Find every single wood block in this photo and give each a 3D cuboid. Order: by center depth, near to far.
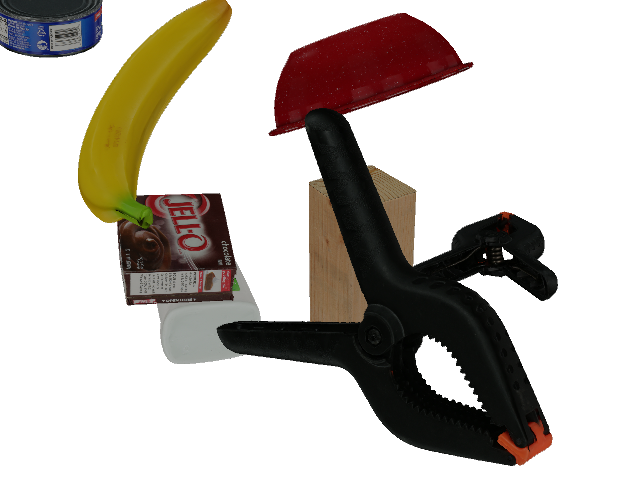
[{"bbox_3d":[0.045,0.032,1.217,0.090,0.206,0.090,-17,32,-28],"label":"wood block"}]

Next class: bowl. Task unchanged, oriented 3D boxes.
[{"bbox_3d":[0.029,-0.129,0.800,0.162,0.055,0.162,-19,7,2],"label":"bowl"}]

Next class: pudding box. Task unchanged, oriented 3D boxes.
[{"bbox_3d":[-0.120,0.005,0.879,0.090,0.039,0.113,-3,38,-12],"label":"pudding box"}]

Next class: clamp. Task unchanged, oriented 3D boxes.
[{"bbox_3d":[0.038,0.037,0.570,0.210,0.165,0.036,33,29,30],"label":"clamp"},{"bbox_3d":[0.153,0.013,0.893,0.120,0.039,0.171,10,24,25],"label":"clamp"}]

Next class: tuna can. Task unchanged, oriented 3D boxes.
[{"bbox_3d":[-0.214,-0.176,0.837,0.086,0.034,0.086,4,35,-3],"label":"tuna can"}]

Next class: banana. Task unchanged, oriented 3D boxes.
[{"bbox_3d":[-0.106,-0.078,0.656,0.070,0.197,0.037,0,-39,16],"label":"banana"}]

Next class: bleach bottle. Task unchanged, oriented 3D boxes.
[{"bbox_3d":[-0.139,0.038,1.139,0.102,0.068,0.251,-5,26,-16],"label":"bleach bottle"}]
